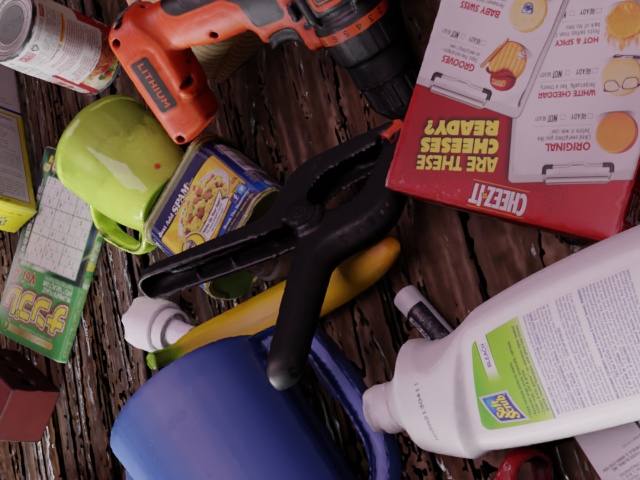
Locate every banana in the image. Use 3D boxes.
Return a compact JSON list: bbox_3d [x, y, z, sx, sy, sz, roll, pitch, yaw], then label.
[{"bbox_3d":[-0.025,0.049,0.754,0.198,0.069,0.037,-28,90,13],"label":"banana"}]

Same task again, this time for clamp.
[{"bbox_3d":[-0.005,0.001,0.705,0.210,0.036,0.165,-40,42,-12],"label":"clamp"}]

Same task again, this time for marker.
[{"bbox_3d":[0.090,0.075,0.690,0.020,0.020,0.121,-52,54,16],"label":"marker"}]

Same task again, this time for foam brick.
[{"bbox_3d":[-0.276,0.135,0.935,0.078,0.052,0.051,32,99,37],"label":"foam brick"}]

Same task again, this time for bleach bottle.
[{"bbox_3d":[0.129,0.055,0.582,0.251,0.067,0.102,-23,80,32],"label":"bleach bottle"}]

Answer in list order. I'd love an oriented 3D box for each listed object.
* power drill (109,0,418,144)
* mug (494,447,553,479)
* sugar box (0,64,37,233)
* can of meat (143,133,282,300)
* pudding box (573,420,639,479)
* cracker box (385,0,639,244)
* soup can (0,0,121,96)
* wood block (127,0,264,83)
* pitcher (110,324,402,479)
[{"bbox_3d":[-0.040,-0.138,0.753,0.188,0.057,0.184,-23,111,26],"label":"power drill"},{"bbox_3d":[0.111,0.177,0.612,0.093,0.081,0.117,9,85,38],"label":"mug"},{"bbox_3d":[-0.323,-0.098,0.989,0.048,0.093,0.176,-38,54,30],"label":"sugar box"},{"bbox_3d":[-0.075,-0.016,0.813,0.084,0.057,0.102,40,104,34],"label":"can of meat"},{"bbox_3d":[0.185,0.091,0.603,0.090,0.039,0.113,-42,60,22],"label":"pudding box"},{"bbox_3d":[0.150,-0.112,0.655,0.164,0.072,0.214,17,91,39],"label":"cracker box"},{"bbox_3d":[-0.234,-0.174,0.940,0.069,0.102,0.068,-9,74,36],"label":"soup can"},{"bbox_3d":[-0.114,-0.244,0.873,0.091,0.090,0.206,-39,60,25],"label":"wood block"},{"bbox_3d":[-0.017,0.181,0.684,0.243,0.144,0.149,51,150,29],"label":"pitcher"}]
